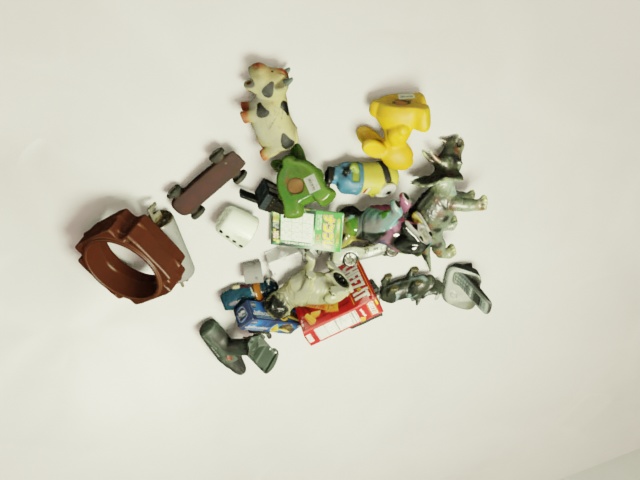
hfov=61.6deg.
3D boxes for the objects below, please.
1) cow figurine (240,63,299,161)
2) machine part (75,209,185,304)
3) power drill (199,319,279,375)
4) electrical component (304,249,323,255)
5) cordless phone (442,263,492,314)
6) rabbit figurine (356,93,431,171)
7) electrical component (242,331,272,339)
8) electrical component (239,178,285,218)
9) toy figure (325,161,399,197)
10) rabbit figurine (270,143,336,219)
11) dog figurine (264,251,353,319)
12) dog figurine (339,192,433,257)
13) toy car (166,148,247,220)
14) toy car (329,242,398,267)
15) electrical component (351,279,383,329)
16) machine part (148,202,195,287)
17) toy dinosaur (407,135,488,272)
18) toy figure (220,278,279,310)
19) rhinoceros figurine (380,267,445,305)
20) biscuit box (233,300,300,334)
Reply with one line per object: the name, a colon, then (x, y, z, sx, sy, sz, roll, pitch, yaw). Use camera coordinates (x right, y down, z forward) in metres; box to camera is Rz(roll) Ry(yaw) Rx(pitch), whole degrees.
cow figurine: (-0.099, -0.273, 1.115, 0.127, 0.086, 0.194, -19, 127, 5)
machine part: (-0.420, 0.043, 1.191, 0.201, 0.087, 0.201, -20, 122, 33)
power drill: (-0.213, 0.307, 1.472, 0.086, 0.207, 0.231, -54, 127, -29)
electrical component: (-0.003, -0.004, 1.386, 0.063, 0.021, 0.094, 10, 123, -23)
cordless phone: (0.435, 0.165, 1.546, 0.089, 0.184, 0.146, -10, 128, -15)
rabbit figurine: (0.168, -0.230, 1.206, 0.162, 0.122, 0.173, -10, 129, -4)
electrical component: (-0.183, 0.244, 1.493, 0.078, 0.045, 0.102, 6, 136, 20)
electrical component: (-0.124, -0.103, 1.243, 0.119, 0.075, 0.047, 23, 117, -27)
toy figure: (0.101, -0.148, 1.272, 0.180, 0.082, 0.089, 5, 98, -13)
rabbit figurine: (-0.047, -0.127, 1.212, 0.121, 0.170, 0.159, -34, 87, 8)
dog figurine: (-0.031, 0.145, 1.376, 0.172, 0.121, 0.190, 34, 119, -12)
dog figurine: (0.142, -0.017, 1.327, 0.219, 0.108, 0.191, -29, 99, 36)
toy car: (-0.251, -0.127, 1.198, 0.202, 0.053, 0.089, -38, 117, 17)
toy car: (0.125, 0.029, 1.416, 0.202, 0.073, 0.056, -13, 92, -8)
electrical component: (0.107, 0.186, 1.532, 0.134, 0.058, 0.114, -19, 127, -13)
machine part: (-0.354, 0.018, 1.260, 0.079, 0.079, 0.242, -15, 130, -6)
toy dinosaur: (0.289, -0.062, 1.379, 0.192, 0.131, 0.404, 12, 127, -10)
toy figure: (-0.185, 0.139, 1.418, 0.154, 0.058, 0.064, -18, 135, -10)
rhinoceros figurine: (0.267, 0.142, 1.547, 0.190, 0.073, 0.112, -8, 126, -11)
biscuit box: (-0.135, 0.207, 1.436, 0.059, 0.063, 0.202, -39, 148, 27)
